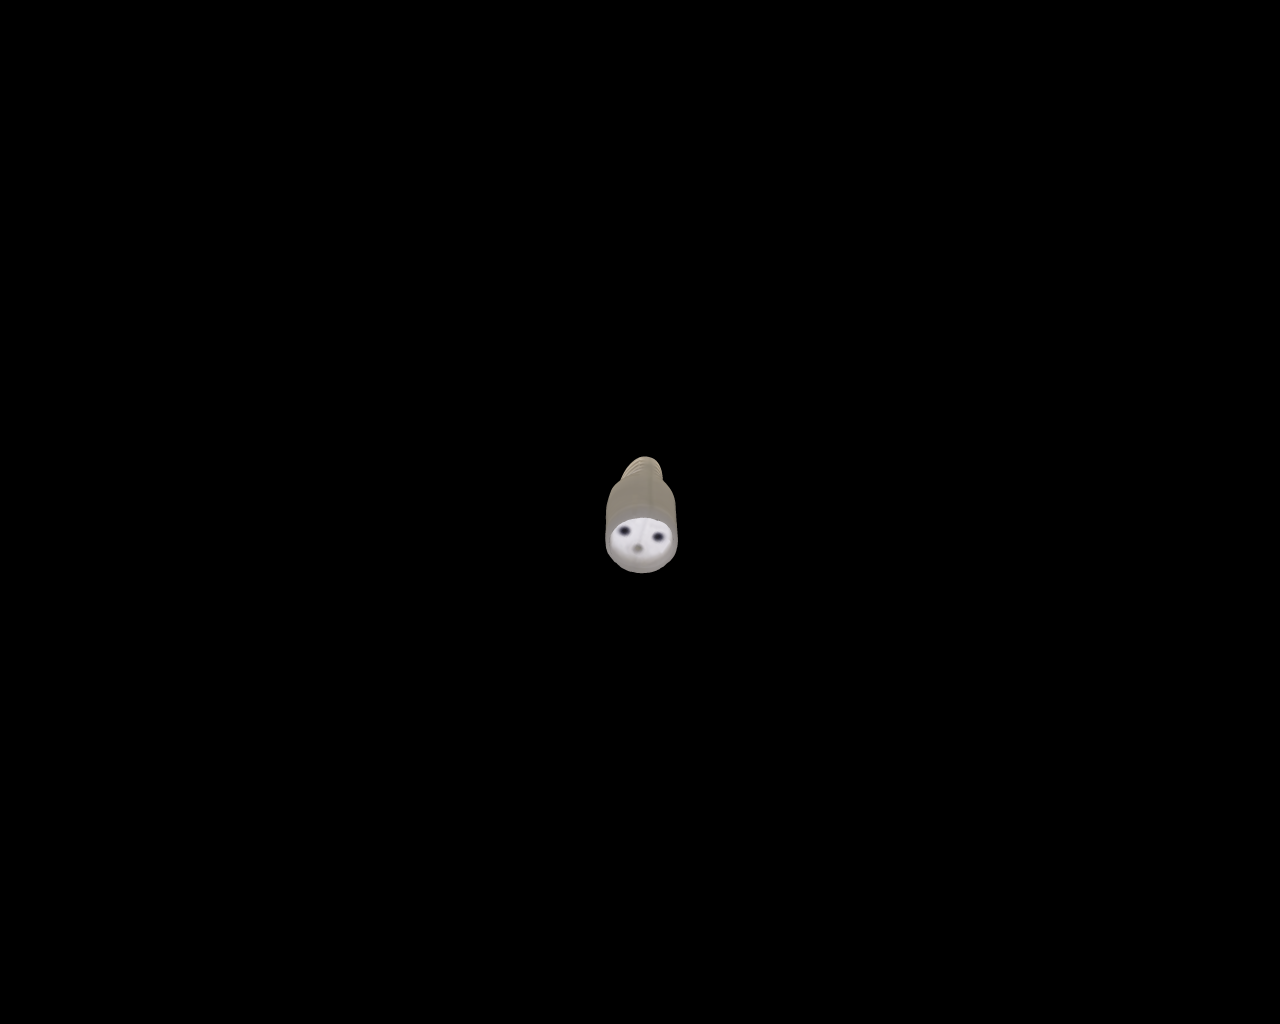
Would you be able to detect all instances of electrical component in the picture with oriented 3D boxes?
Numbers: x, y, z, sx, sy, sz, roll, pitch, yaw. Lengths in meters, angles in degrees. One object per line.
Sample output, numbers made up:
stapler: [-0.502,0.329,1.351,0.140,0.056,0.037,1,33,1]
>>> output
electrical component: [0.001,-0.003,0.650,0.043,0.043,0.081,0,34,0]
